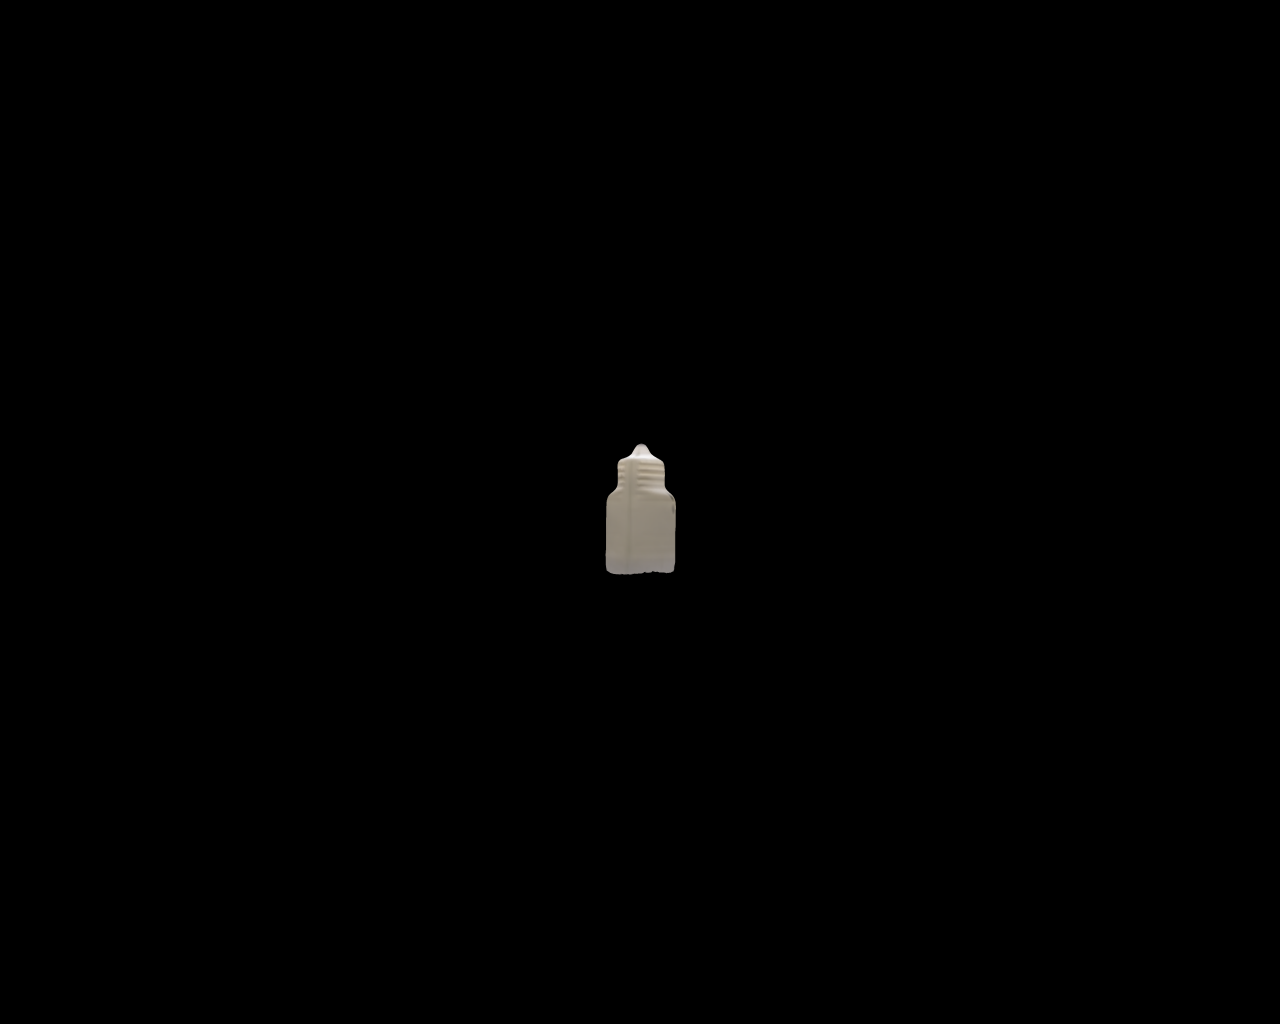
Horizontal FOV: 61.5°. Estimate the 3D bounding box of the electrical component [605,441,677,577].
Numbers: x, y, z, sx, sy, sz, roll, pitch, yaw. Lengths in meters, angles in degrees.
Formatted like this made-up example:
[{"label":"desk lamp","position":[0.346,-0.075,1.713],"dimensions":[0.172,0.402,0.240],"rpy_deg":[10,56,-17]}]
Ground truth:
[{"label":"electrical component","position":[0.001,-0.003,0.650],"dimensions":[0.043,0.081,0.043],"rpy_deg":[0,0,0]}]
